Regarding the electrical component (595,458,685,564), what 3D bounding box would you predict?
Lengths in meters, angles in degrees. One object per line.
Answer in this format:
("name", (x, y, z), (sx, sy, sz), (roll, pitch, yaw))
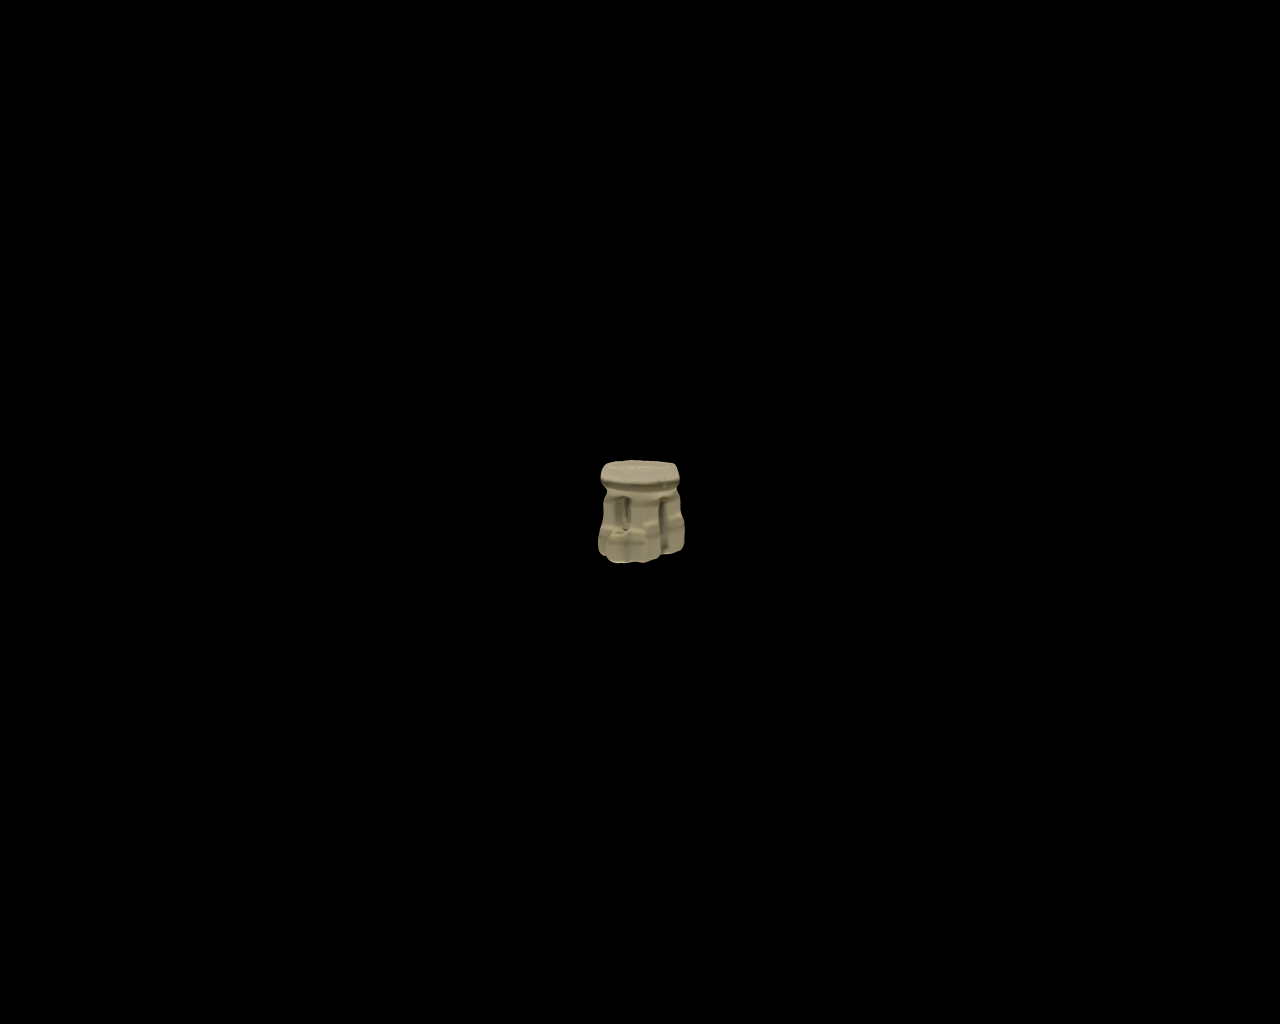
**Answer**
("electrical component", (0.001, -0.003, 0.650), (0.048, 0.055, 0.066), (8, 14, 35))
